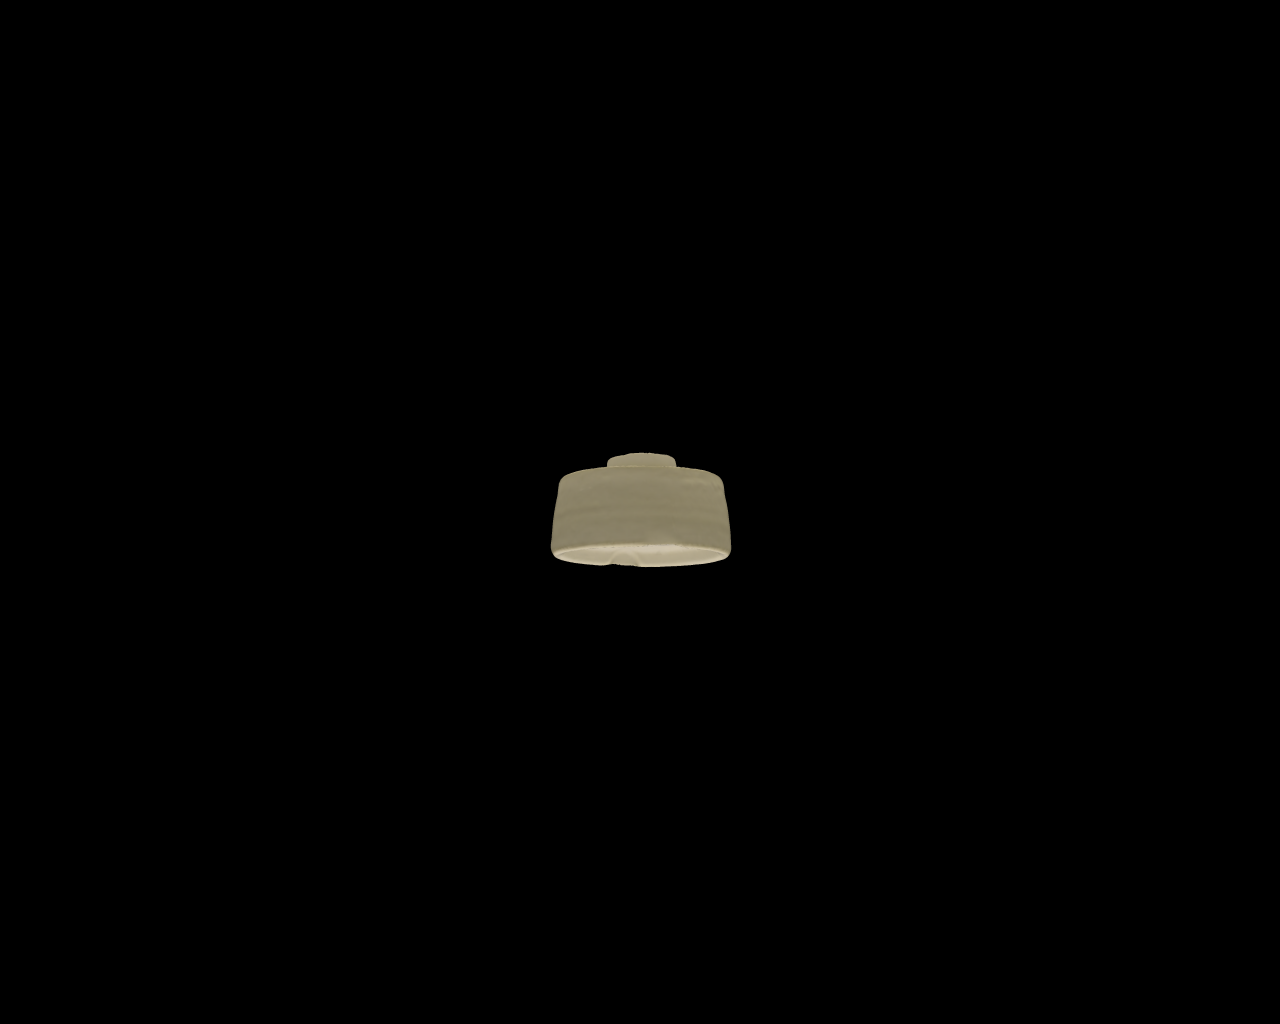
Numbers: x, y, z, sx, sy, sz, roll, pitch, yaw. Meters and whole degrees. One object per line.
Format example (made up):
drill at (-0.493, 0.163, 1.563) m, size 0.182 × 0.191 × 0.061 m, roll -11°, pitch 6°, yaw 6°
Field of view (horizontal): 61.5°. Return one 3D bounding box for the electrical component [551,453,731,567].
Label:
electrical component at (0.001, -0.003, 0.650) m, size 0.108 × 0.060 × 0.108 m, roll 0°, pitch -9°, yaw 0°
